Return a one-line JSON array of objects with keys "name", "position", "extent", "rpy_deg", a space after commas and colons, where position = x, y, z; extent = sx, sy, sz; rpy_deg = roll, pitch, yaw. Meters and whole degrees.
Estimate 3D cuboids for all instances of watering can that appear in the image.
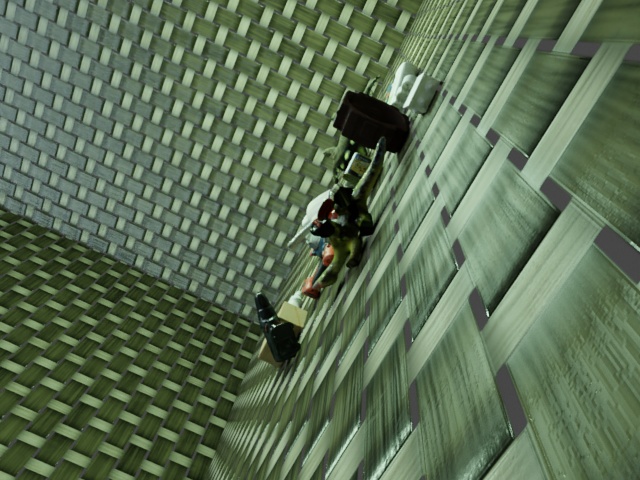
[{"name": "watering can", "position": [0.006, -0.100, 1.990], "extent": [0.221, 0.103, 0.355], "rpy_deg": [-31, 19, 38]}]

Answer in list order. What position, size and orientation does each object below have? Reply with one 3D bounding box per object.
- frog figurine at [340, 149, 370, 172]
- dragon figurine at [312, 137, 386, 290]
[{"name": "frog figurine", "position": [0.161, -0.338, 2.188], "extent": [0.161, 0.134, 0.124], "rpy_deg": [-23, 54, -35]}, {"name": "dragon figurine", "position": [0.084, -0.052, 1.322], "extent": [0.122, 0.411, 0.242], "rpy_deg": [26, -3, 4]}]
